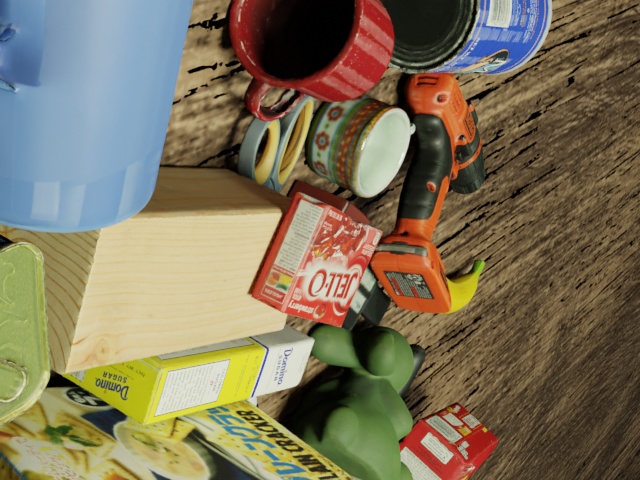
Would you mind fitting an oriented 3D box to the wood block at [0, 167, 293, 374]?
[{"bbox_3d":[-0.101,0.010,0.650,0.205,0.090,0.091,-5,116,-58],"label":"wood block"}]

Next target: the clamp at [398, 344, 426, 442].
[{"bbox_3d":[0.049,0.213,1.121,0.209,0.036,0.165,-38,143,-39],"label":"clamp"}]

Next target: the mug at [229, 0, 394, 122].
[{"bbox_3d":[-0.007,-0.128,0.707,0.117,0.093,0.081,-56,158,10],"label":"mug"}]

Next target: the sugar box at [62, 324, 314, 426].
[{"bbox_3d":[-0.089,0.075,0.719,0.175,0.093,0.048,3,110,-60],"label":"sugar box"}]

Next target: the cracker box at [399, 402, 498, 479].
[{"bbox_3d":[0.082,0.275,1.110,0.214,0.072,0.164,-52,163,11],"label":"cracker box"}]

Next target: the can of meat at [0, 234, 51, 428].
[{"bbox_3d":[-0.186,0.034,0.532,0.057,0.084,0.102,-33,139,-44],"label":"can of meat"}]

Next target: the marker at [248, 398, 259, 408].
[{"bbox_3d":[-0.058,0.168,0.924,0.020,0.020,0.121,-45,146,-32],"label":"marker"}]

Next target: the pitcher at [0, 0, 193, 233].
[{"bbox_3d":[-0.118,-0.125,0.474,0.149,0.145,0.243,-7,124,-33],"label":"pitcher"}]

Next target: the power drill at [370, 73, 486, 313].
[{"bbox_3d":[0.102,-0.034,0.945,0.184,0.057,0.187,52,45,-56],"label":"power drill"}]

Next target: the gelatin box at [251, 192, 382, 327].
[{"bbox_3d":[0.000,0.015,0.697,0.089,0.030,0.073,23,91,-62],"label":"gelatin box"}]

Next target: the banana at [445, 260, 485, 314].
[{"bbox_3d":[0.125,0.042,1.121,0.197,0.037,0.069,18,78,-63],"label":"banana"}]

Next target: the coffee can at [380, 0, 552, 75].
[{"bbox_3d":[0.108,-0.182,0.838,0.140,0.103,0.103,-13,123,-56],"label":"coffee can"}]

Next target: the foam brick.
[{"bbox_3d":[-0.006,0.001,0.845,0.078,0.053,0.051,-62,151,-2],"label":"foam brick"}]

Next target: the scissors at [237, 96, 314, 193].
[{"bbox_3d":[-0.052,-0.015,0.782,0.202,0.016,0.096,-69,161,9],"label":"scissors"}]
